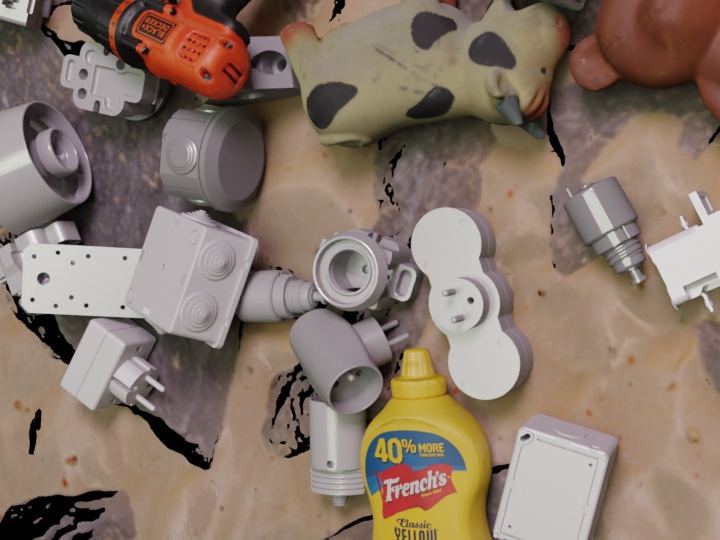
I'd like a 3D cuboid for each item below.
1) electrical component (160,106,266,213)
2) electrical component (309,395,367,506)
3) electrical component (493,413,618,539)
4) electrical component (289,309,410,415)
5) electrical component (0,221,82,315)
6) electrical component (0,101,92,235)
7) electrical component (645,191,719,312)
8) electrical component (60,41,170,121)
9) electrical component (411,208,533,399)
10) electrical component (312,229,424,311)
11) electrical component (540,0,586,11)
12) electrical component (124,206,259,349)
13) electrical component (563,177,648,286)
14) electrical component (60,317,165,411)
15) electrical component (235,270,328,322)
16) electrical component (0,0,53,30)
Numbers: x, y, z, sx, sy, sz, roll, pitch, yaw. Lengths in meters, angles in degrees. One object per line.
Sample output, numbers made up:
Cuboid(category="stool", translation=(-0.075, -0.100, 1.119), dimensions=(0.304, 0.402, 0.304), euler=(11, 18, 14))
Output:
Cuboid(category="electrical component", translation=(-0.111, -0.086, 0.821), dimensions=(0.051, 0.080, 0.080), euler=(10, 97, 27))
Cuboid(category="electrical component", translation=(-0.016, 0.137, 0.810), dimensions=(0.043, 0.043, 0.081), euler=(0, 93, 23))
Cuboid(category="electrical component", translation=(0.134, 0.154, 0.739), dimensions=(0.062, 0.061, 0.096), euler=(16, 100, 20))
Cuboid(category="electrical component", translation=(-0.002, 0.059, 0.792), dimensions=(0.079, 0.043, 0.077), euler=(-24, 38, -12))
Cuboid(category="electrical component", translation=(-0.264, 0.002, 0.901), dimensions=(0.078, 0.058, 0.057), euler=(-28, 79, 21))
Cuboid(category="electrical component", translation=(-0.267, -0.085, 0.878), dimensions=(0.064, 0.099, 0.099), euler=(-20, 85, 16))
Cuboid(category="electrical component", translation=(0.226, -0.009, 0.702), dimensions=(0.064, 0.042, 0.081), euler=(-27, 82, 23))
Cuboid(category="electrical component", translation=(-0.190, -0.150, 0.862), dimensions=(0.078, 0.057, 0.058), euler=(15, 98, 21))
Cuboid(category="electrical component", translation=(0.073, 0.023, 0.751), dimensions=(0.052, 0.074, 0.138), euler=(-19, 85, 23))
Cuboid(category="electrical component", translation=(0.000, 0.000, 0.789), dimensions=(0.078, 0.057, 0.058), euler=(21, 100, 21))
Cuboid(category="electrical component", translation=(0.126, -0.212, 0.704), dimensions=(0.061, 0.096, 0.061), euler=(23, 102, 20))
Cuboid(category="electrical component", translation=(-0.132, 0.003, 0.825), dimensions=(0.100, 0.048, 0.099), euler=(23, 94, 51))
Cuboid(category="electrical component", translation=(0.170, -0.026, 0.726), dimensions=(0.040, 0.040, 0.078), euler=(-31, 82, 21))
Cuboid(category="electrical component", translation=(-0.192, 0.085, 0.880), dimensions=(0.077, 0.047, 0.065), euler=(33, 105, 18))
Cuboid(category="electrical component", translation=(-0.061, 0.020, 0.825), dimensions=(0.078, 0.040, 0.040), euler=(0, 92, 23))
Cuboid(category="electrical component", translation=(-0.284, -0.266, 0.891), dimensions=(0.063, 0.078, 0.121), euler=(16, 99, -1))
